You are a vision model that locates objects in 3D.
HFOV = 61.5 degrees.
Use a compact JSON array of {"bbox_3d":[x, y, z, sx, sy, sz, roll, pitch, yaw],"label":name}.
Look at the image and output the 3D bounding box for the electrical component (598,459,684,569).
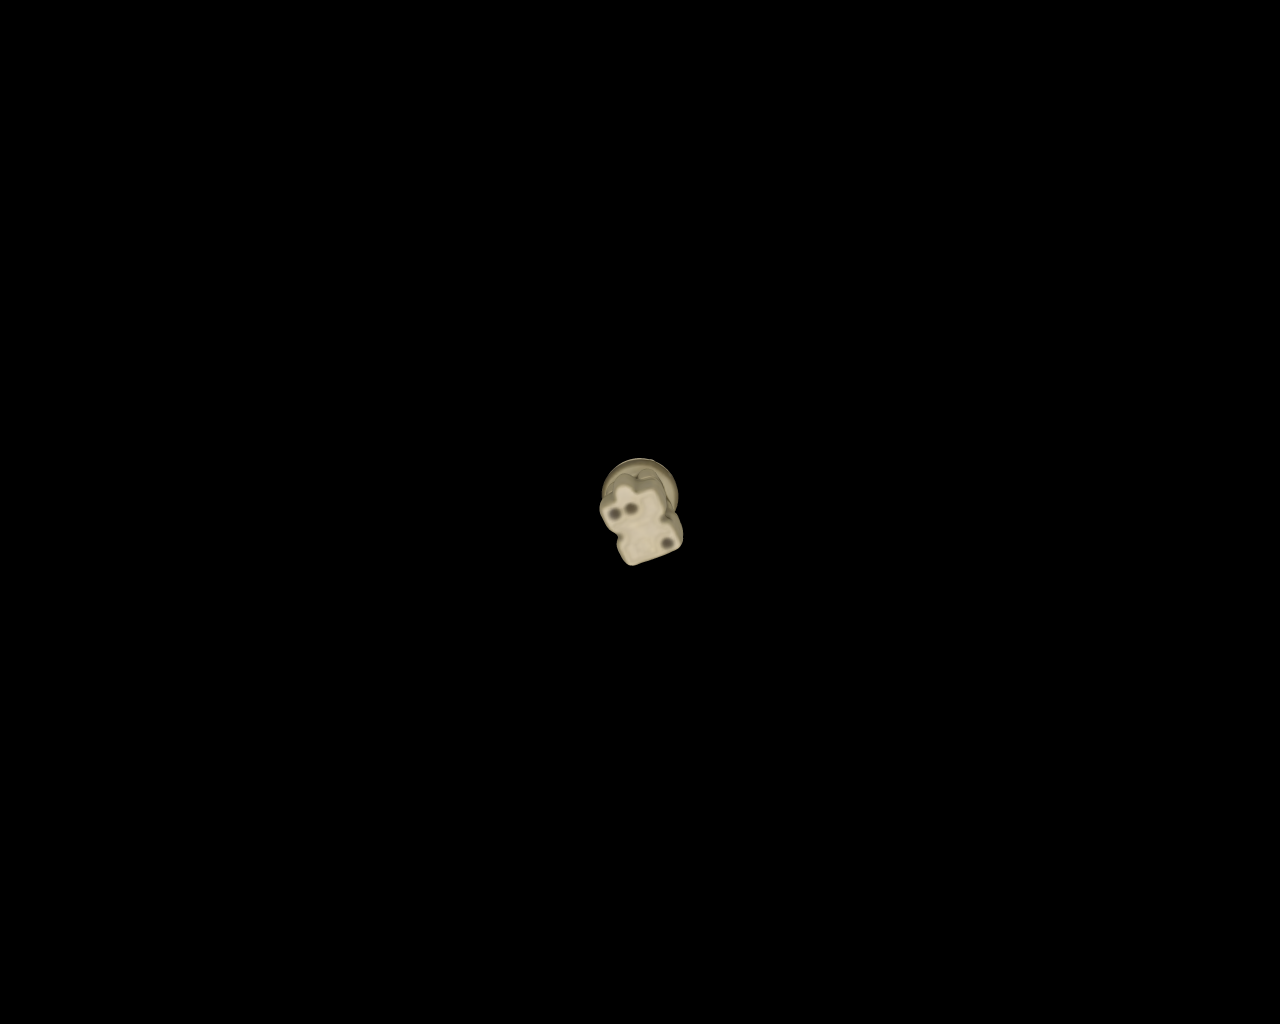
[{"bbox_3d":[0.001,-0.003,0.650,0.048,0.066,0.055,-20,24,9],"label":"electrical component"}]
